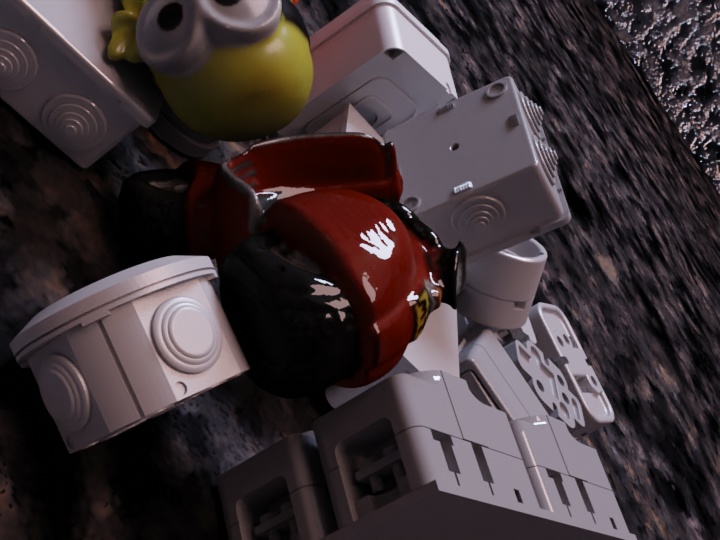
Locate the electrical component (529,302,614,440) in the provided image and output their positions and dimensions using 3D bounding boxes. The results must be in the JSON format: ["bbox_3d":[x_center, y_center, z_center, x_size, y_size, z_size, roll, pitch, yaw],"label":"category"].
[{"bbox_3d":[0.132,0.079,0.776,0.054,0.059,0.095,11,50,-58],"label":"electrical component"}]

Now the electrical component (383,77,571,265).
[{"bbox_3d":[0.063,-0.055,0.612,0.048,0.100,0.099,53,21,-41],"label":"electrical component"}]

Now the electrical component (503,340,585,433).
[{"bbox_3d":[0.103,0.088,0.714,0.078,0.057,0.058,43,28,-29],"label":"electrical component"}]

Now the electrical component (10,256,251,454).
[{"bbox_3d":[-0.085,0.030,0.405,0.051,0.080,0.080,65,24,3],"label":"electrical component"}]

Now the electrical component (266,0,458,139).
[{"bbox_3d":[-0.002,-0.117,0.698,0.078,0.113,0.057,33,37,-43],"label":"electrical component"}]

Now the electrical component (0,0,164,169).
[{"bbox_3d":[-0.137,-0.107,0.509,0.100,0.048,0.099,44,27,-27],"label":"electrical component"}]

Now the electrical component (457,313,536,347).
[{"bbox_3d":[0.076,0.021,0.747,0.050,0.056,0.089,33,34,-43],"label":"electrical component"}]

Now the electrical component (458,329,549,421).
[{"bbox_3d":[0.065,0.085,0.641,0.096,0.062,0.061,56,24,-3],"label":"electrical component"}]

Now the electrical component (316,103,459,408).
[{"bbox_3d":[0.000,0.000,0.623,0.105,0.060,0.186,45,27,-25],"label":"electrical component"}]

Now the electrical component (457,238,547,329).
[{"bbox_3d":[0.085,0.003,0.669,0.055,0.047,0.055,15,24,-7],"label":"electrical component"}]

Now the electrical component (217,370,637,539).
[{"bbox_3d":[0.036,0.110,0.501,0.186,0.105,0.060,27,38,-49],"label":"electrical component"}]
